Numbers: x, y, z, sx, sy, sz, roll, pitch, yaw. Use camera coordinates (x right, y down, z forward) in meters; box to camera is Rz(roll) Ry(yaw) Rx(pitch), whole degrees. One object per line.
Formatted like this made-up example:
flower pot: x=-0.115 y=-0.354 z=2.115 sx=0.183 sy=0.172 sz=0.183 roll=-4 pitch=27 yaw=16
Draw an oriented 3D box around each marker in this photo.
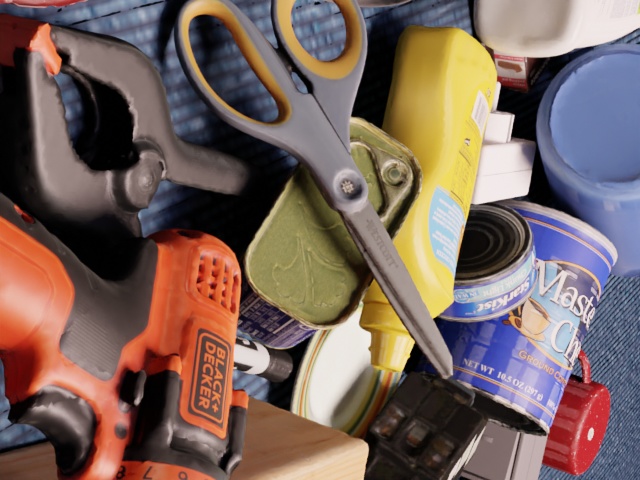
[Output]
marker: x=-0.048 y=0.057 z=0.550 sx=0.121 sy=0.020 sz=0.020 roll=29 pitch=79 yaw=-58

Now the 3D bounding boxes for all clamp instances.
clamp: x=-0.086 y=-0.017 z=0.441 sx=0.171 sy=0.039 sz=0.120 roll=48 pitch=58 yaw=-50

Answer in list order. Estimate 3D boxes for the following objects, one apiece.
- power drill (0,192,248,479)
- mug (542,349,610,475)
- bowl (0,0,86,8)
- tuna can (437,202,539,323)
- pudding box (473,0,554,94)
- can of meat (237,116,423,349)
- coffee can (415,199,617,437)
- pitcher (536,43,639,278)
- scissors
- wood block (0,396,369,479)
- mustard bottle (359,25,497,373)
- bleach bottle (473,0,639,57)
power drill: x=-0.101 y=0.048 z=0.338 sx=0.187 sy=0.057 sz=0.184 roll=37 pitch=42 yaw=-39
mug: x=0.199 y=0.140 z=0.917 sx=0.093 sy=0.082 sz=0.117 roll=-7 pitch=110 yaw=-56
bowl: x=-0.103 y=-0.157 z=0.333 sx=0.161 sy=0.055 sz=0.162 roll=-30 pitch=128 yaw=-48
tuna can: x=0.098 y=0.012 z=0.697 sx=0.086 sy=0.086 sz=0.034 roll=-48 pitch=138 yaw=-35
pudding box: x=0.146 y=-0.170 z=0.734 sx=0.113 sy=0.039 sz=0.090 roll=-51 pitch=141 yaw=-33
can of meat: x=-0.003 y=0.001 z=0.525 sx=0.102 sy=0.057 sz=0.084 roll=-60 pitch=-174 yaw=-21
coffee can: x=0.140 y=0.056 z=0.765 sx=0.140 sy=0.103 sz=0.102 roll=-65 pitch=147 yaw=-14
pitcher: x=0.225 y=-0.064 z=0.793 sx=0.145 sy=0.149 sz=0.242 roll=-63 pitch=158 yaw=-2
scissors: x=0.019 y=-0.041 z=0.484 sx=0.201 sy=0.016 sz=0.096 roll=46 pitch=72 yaw=-5
wood block: x=-0.073 y=0.139 z=0.482 sx=0.205 sy=0.090 sz=0.091 roll=-3 pitch=105 yaw=-57
mustard bottle: x=0.057 y=-0.019 z=0.615 sx=0.096 sy=0.058 sz=0.191 roll=44 pitch=55 yaw=-66
bleach bottle: x=0.182 y=-0.168 z=0.695 sx=0.250 sy=0.068 sz=0.102 roll=-13 pitch=112 yaw=-58
